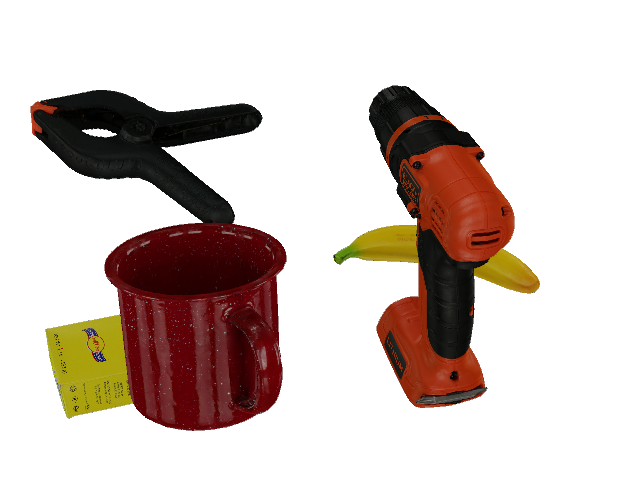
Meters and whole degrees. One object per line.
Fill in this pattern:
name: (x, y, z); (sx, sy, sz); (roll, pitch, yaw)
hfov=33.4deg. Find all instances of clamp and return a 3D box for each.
clamp: (-0.127, -0.079, 0.800); (0.171, 0.039, 0.120); (21, 43, 2)

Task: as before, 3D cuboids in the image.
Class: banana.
banana: (0.116, 0.016, 1.041); (0.198, 0.037, 0.069); (7, 45, 14)

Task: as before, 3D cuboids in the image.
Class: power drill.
power drill: (0.072, 0.005, 0.732); (0.057, 0.188, 0.184); (-9, 35, -10)

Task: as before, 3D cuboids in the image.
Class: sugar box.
sugar box: (-0.158, 0.104, 0.988); (0.176, 0.048, 0.093); (-13, 34, -16)

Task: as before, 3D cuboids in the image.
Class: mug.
mug: (-0.055, 0.049, 0.552); (0.093, 0.081, 0.117); (-18, 29, -34)
